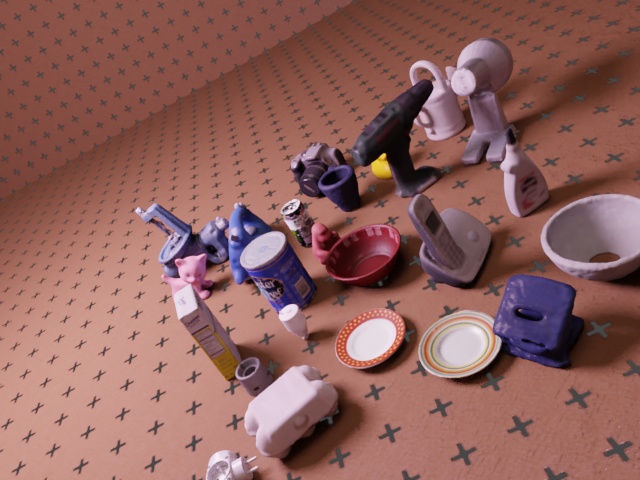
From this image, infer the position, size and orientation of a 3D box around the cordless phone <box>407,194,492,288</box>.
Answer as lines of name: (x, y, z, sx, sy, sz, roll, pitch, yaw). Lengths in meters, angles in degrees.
cordless phone: (0.219, -0.023, 0.994, 0.093, 0.185, 0.148, -2, 42, 38)

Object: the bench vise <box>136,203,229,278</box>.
bench vise: (-0.337, -0.024, 1.423, 0.207, 0.220, 0.121, -34, 32, -5)

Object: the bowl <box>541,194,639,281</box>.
bowl: (0.432, 0.008, 0.878, 0.167, 0.075, 0.167, -21, 33, 15)

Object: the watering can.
watering can: (0.281, -0.355, 1.397, 0.100, 0.194, 0.173, -4, 40, 36)

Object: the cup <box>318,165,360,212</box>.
cup: (0.052, -0.121, 1.356, 0.091, 0.095, 0.117, -29, 32, 4)

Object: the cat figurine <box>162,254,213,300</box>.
cat figurine: (-0.311, 0.085, 1.348, 0.127, 0.118, 0.067, -19, 34, 19)

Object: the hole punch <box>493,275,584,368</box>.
hole punch: (0.309, 0.114, 0.817, 0.108, 0.091, 0.101, 10, 50, 47)

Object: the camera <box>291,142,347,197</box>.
camera: (-0.020, -0.180, 1.492, 0.142, 0.101, 0.137, -6, 39, 34)

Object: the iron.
iron: (-0.172, -0.016, 1.350, 0.118, 0.142, 0.258, -25, 32, 9)

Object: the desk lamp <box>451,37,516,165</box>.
desk lamp: (0.356, -0.310, 1.254, 0.117, 0.214, 0.203, -4, 40, 36)

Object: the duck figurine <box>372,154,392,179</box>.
duck figurine: (0.153, -0.205, 1.398, 0.077, 0.086, 0.104, -34, 32, -5)

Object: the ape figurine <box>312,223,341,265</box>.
ape figurine: (0.011, 0.004, 1.217, 0.075, 0.092, 0.078, 9, 49, 46)

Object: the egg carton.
egg carton: (-0.046, 0.272, 0.911, 0.150, 0.070, 0.107, -39, 33, -13)

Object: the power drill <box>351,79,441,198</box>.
power drill: (0.186, -0.209, 1.259, 0.230, 0.209, 0.075, -37, 32, -10)

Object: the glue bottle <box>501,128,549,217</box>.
glue bottle: (0.360, -0.127, 1.033, 0.078, 0.173, 0.037, -36, 32, -8)
